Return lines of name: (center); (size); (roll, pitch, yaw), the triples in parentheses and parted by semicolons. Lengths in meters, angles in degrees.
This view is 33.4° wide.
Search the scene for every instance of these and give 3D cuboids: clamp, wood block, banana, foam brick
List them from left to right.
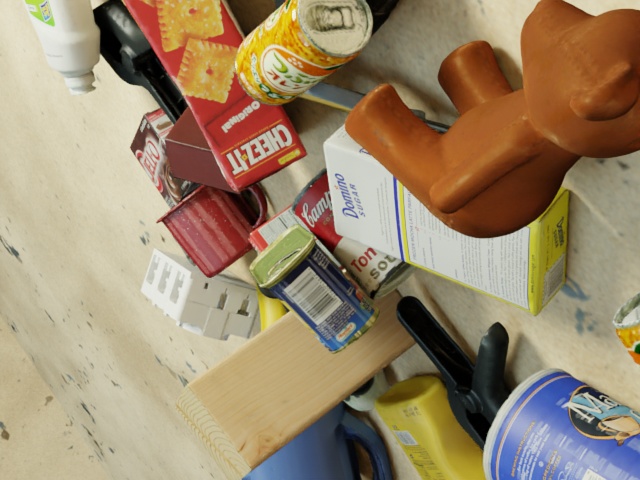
clamp: (-0.178, -0.192, 1.069); (0.210, 0.036, 0.164); (41, 151, 30)
foam brick: (-0.099, -0.085, 1.011); (0.078, 0.053, 0.051); (16, 141, 20)
banana: (-0.056, 0.106, 1.099); (0.069, 0.197, 0.037); (31, 141, -20)
wood block: (-0.017, 0.116, 0.957); (0.091, 0.205, 0.090); (52, 156, 7)
clamp: (0.136, 0.122, 0.890); (0.171, 0.039, 0.120); (58, 161, -19)

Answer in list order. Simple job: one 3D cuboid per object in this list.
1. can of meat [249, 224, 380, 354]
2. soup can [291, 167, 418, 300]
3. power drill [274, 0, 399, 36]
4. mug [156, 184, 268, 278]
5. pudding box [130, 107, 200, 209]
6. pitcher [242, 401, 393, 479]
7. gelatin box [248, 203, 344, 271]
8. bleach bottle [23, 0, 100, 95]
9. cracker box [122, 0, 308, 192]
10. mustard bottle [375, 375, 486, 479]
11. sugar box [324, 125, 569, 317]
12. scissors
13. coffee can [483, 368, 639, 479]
can of meat: (-0.005, 0.040, 0.858); (0.084, 0.057, 0.102); (47, 177, -13)
soup can: (0.034, -0.009, 0.873); (0.102, 0.068, 0.069); (48, 155, 14)
power drill: (-0.024, -0.213, 0.741); (0.187, 0.057, 0.185); (57, 156, -3)
mug: (-0.100, -0.021, 1.097); (0.117, 0.093, 0.081); (-35, 96, 30)
pudding box: (-0.163, -0.090, 1.167); (0.090, 0.039, 0.114); (55, 155, 2)
pitcher: (-0.015, 0.222, 1.201); (0.145, 0.149, 0.243); (-128, 23, -47)
gelatin box: (-0.006, 0.001, 0.934); (0.073, 0.089, 0.030); (53, 169, 6)
bleach bottle: (-0.273, -0.269, 1.066); (0.103, 0.068, 0.251); (22, 130, 50)
cracker box: (-0.094, -0.152, 0.856); (0.213, 0.072, 0.164); (61, -179, -11)
mustard bottle: (0.129, 0.219, 0.997); (0.191, 0.058, 0.096); (58, 156, -5)
sugar box: (0.088, -0.019, 0.759); (0.176, 0.048, 0.093); (26, 142, 32)
scissors: (0.063, -0.088, 0.773); (0.202, 0.016, 0.096); (20, -175, 18)
coffee can: (0.201, 0.166, 0.749); (0.140, 0.102, 0.103); (29, 144, 44)
